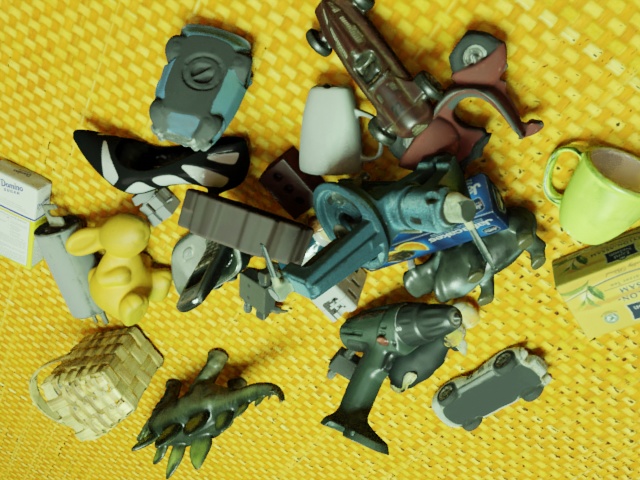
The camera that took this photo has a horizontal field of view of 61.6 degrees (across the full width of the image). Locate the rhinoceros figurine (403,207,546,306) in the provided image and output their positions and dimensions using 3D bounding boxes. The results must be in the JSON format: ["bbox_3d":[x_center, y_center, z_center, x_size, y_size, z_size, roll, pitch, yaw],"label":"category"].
[{"bbox_3d":[0.197,0.022,0.704,0.190,0.112,0.073,-33,135,17],"label":"rhinoceros figurine"}]

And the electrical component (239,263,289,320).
[{"bbox_3d":[-0.091,0.084,0.868,0.078,0.045,0.102,25,126,36],"label":"electrical component"}]

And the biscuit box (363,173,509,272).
[{"bbox_3d":[0.132,-0.019,0.691,0.203,0.059,0.062,-21,149,30],"label":"biscuit box"}]

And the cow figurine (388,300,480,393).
[{"bbox_3d":[0.164,0.159,0.800,0.068,0.098,0.167,40,124,-3],"label":"cow figurine"}]

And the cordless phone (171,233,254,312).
[{"bbox_3d":[-0.181,0.056,0.793,0.147,0.184,0.088,-27,114,28],"label":"cordless phone"}]

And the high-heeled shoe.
[{"bbox_3d":[-0.225,-0.131,0.757,0.249,0.086,0.145,28,123,-8],"label":"high-heeled shoe"}]

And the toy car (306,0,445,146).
[{"bbox_3d":[0.056,-0.202,0.612,0.089,0.053,0.202,-40,79,34],"label":"toy car"}]

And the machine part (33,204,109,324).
[{"bbox_3d":[-0.422,0.048,0.926,0.079,0.079,0.242,-2,120,18],"label":"machine part"}]

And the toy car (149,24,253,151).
[{"bbox_3d":[-0.146,-0.180,0.684,0.109,0.161,0.103,14,168,2],"label":"toy car"}]

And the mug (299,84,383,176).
[{"bbox_3d":[0.024,-0.140,0.675,0.110,0.081,0.107,6,113,22],"label":"mug"}]

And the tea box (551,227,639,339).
[{"bbox_3d":[0.397,0.046,0.679,0.170,0.068,0.098,-30,107,29],"label":"tea box"}]

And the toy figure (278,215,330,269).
[{"bbox_3d":[-0.001,-0.003,0.779,0.154,0.064,0.058,-43,65,34],"label":"toy figure"}]

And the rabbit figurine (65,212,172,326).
[{"bbox_3d":[-0.315,0.022,0.863,0.162,0.122,0.173,32,129,16],"label":"rabbit figurine"}]

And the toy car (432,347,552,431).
[{"bbox_3d":[0.264,0.233,0.841,0.073,0.056,0.201,45,121,-4],"label":"toy car"}]

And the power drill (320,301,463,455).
[{"bbox_3d":[0.087,0.182,0.750,0.086,0.207,0.232,24,164,-26],"label":"power drill"}]

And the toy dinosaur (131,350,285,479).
[{"bbox_3d":[-0.206,0.302,0.941,0.471,0.199,0.105,-35,108,33],"label":"toy dinosaur"}]

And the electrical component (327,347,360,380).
[{"bbox_3d":[0.051,0.215,0.914,0.063,0.021,0.094,32,123,-4],"label":"electrical component"}]

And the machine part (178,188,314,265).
[{"bbox_3d":[-0.095,-0.016,0.699,0.179,0.179,0.056,20,92,5],"label":"machine part"}]

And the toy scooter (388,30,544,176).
[{"bbox_3d":[0.176,-0.136,0.632,0.135,0.075,0.183,36,120,-1],"label":"toy scooter"}]

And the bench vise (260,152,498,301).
[{"bbox_3d":[0.051,-0.005,0.599,0.224,0.240,0.128,23,143,48],"label":"bench vise"}]
